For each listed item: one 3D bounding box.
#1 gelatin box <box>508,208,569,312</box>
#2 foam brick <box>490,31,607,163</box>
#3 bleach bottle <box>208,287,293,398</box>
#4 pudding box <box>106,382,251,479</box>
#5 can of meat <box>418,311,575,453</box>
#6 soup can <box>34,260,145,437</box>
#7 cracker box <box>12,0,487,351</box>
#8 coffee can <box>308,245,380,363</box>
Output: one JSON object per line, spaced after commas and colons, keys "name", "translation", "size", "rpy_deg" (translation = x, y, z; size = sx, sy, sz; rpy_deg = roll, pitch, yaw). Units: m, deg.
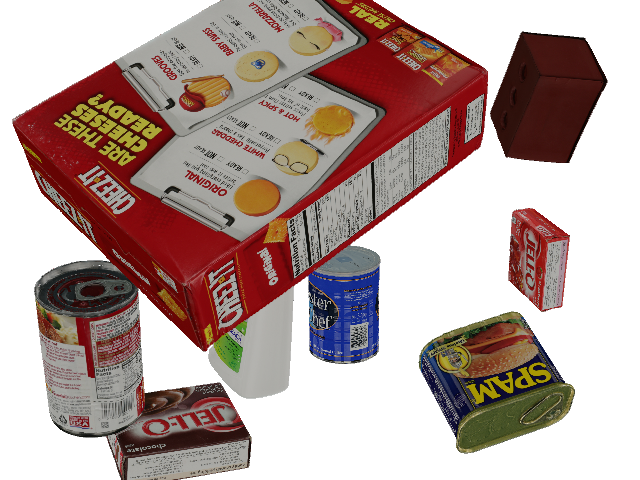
{"name": "gelatin box", "translation": [0.231, 0.020, 1.140], "size": [0.030, 0.089, 0.073], "rpy_deg": [-11, 29, -17]}
{"name": "foam brick", "translation": [0.161, -0.102, 0.764], "size": [0.051, 0.053, 0.078], "rpy_deg": [2, -45, -13]}
{"name": "bleach bottle", "translation": [-0.065, 0.032, 1.089], "size": [0.068, 0.251, 0.103], "rpy_deg": [-9, 29, -28]}
{"name": "pudding box", "translation": [-0.126, 0.167, 0.927], "size": [0.113, 0.039, 0.090], "rpy_deg": [-7, 26, -21]}
{"name": "can of meat", "translation": [0.140, 0.113, 0.869], "size": [0.102, 0.084, 0.057], "rpy_deg": [-16, -41, -13]}
{"name": "soup can", "translation": [-0.155, 0.074, 0.726], "size": [0.068, 0.102, 0.068], "rpy_deg": [1, 29, -1]}
{"name": "cracker box", "translation": [-0.037, -0.059, 0.610], "size": [0.213, 0.072, 0.164], "rpy_deg": [-36, 56, -22]}
{"name": "coffee can", "translation": [0.033, 0.090, 1.516], "size": [0.103, 0.140, 0.103], "rpy_deg": [-1, 21, 0]}
